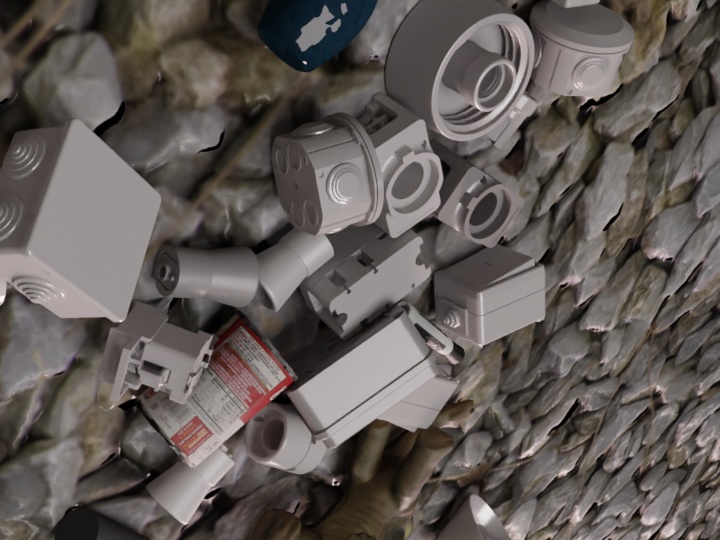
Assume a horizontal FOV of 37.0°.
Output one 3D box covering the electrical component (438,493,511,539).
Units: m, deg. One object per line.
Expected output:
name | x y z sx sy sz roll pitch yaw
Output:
electrical component | 0.136 0.305 1.184 0.064 0.099 0.099 -47 142 6

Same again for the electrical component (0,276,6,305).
electrical component | -0.236 0.002 0.617 0.055 0.048 0.066 -6 125 -32

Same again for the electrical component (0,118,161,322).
electrical component | -0.169 -0.026 0.624 0.099 0.048 0.099 48 46 -51

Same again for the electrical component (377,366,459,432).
electrical component | 0.035 0.101 0.943 0.096 0.062 0.061 21 105 -50

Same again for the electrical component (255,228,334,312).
electrical component | -0.052 -0.006 0.790 0.065 0.044 0.044 -40 141 -18

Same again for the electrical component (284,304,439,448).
electrical component | -0.003 0.079 0.845 0.113 0.078 0.057 -35 106 -7

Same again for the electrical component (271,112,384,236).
electrical component | -0.022 -0.064 0.740 0.051 0.080 0.080 -19 133 -25

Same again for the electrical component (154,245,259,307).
electrical component | -0.108 0.003 0.743 0.065 0.044 0.044 5 118 -40

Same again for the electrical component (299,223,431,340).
electrical component | 0.000 0.000 0.831 0.089 0.056 0.050 -37 140 -15

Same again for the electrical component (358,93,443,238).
electrical component | 0.023 -0.074 0.793 0.050 0.056 0.089 -35 140 -17

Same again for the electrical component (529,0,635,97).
electrical component | 0.167 -0.173 0.831 0.080 0.080 0.051 -19 138 -33

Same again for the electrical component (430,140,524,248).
electrical component | 0.086 -0.058 0.867 0.089 0.056 0.050 24 103 -50

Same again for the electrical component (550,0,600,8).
electrical component | 0.143 -0.237 0.780 0.076 0.047 0.083 -16 131 -34

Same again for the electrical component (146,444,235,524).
electrical component | -0.132 0.162 0.853 0.065 0.044 0.044 -47 142 -11

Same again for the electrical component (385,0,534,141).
electrical component | 0.079 -0.146 0.784 0.108 0.060 0.108 -25 136 -27

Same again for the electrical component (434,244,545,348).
electrical component | 0.109 0.021 0.943 0.096 0.062 0.061 -21 119 -32

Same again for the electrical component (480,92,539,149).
electrical component | 0.112 -0.124 0.851 0.040 0.040 0.046 16 115 -49

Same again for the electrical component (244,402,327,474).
electrical component | -0.062 0.137 0.888 0.047 0.055 0.055 24 103 -47

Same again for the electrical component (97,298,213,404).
electrical component | -0.137 0.058 0.732 0.081 0.064 0.042 -68 179 -65
